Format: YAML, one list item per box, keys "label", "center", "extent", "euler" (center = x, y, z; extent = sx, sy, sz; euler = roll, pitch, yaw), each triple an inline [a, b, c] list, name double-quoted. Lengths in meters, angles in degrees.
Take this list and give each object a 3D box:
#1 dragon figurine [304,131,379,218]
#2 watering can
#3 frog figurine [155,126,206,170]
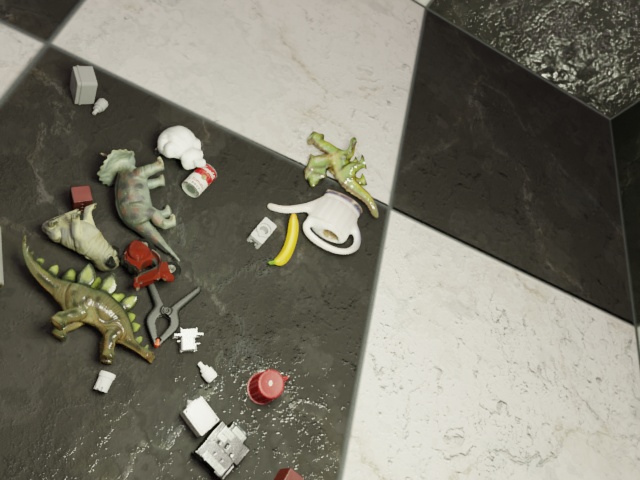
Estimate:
- label: "dragon figurine"
  center: [0.058, -0.250, 1.947]
  extent: [0.243, 0.120, 0.417]
  euler: [-12, 69, -13]
- label: "watering can"
  center: [0.006, -0.092, 1.820]
  extent: [0.348, 0.102, 0.229]
  euler: [33, 58, 1]
- label: "frog figurine"
  center: [-0.441, -0.295, 1.660]
  extent: [0.161, 0.121, 0.138]
  euler: [33, 26, 33]
